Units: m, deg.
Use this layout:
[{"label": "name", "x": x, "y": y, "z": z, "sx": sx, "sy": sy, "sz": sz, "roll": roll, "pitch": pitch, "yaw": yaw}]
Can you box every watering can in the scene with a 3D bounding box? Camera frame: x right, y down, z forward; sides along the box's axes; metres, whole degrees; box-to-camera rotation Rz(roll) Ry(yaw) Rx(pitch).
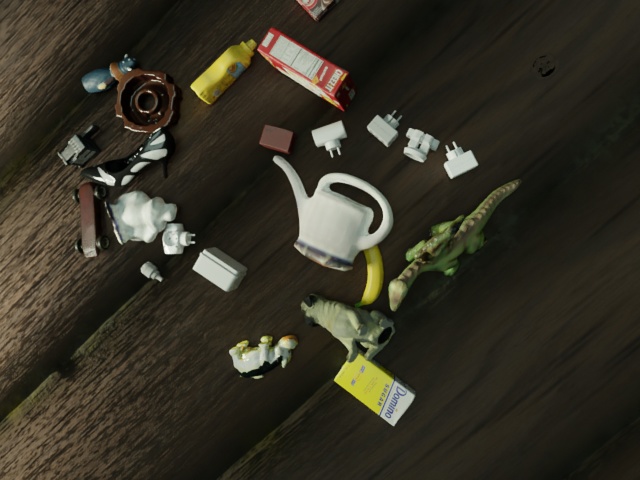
[{"label": "watering can", "x": 0.004, "y": -0.062, "z": 1.241, "sx": 0.350, "sy": 0.104, "sz": 0.224, "roll": 24, "pitch": 94, "yaw": 23}]

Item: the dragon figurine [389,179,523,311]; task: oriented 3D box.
[{"label": "dragon figurine", "x": 0.293, "y": -0.004, "z": 1.119, "sx": 0.123, "sy": 0.242, "sz": 0.408, "roll": 44, "pitch": 98, "yaw": 11}]

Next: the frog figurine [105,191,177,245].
[{"label": "frog figurine", "x": -0.443, "y": -0.065, "z": 1.314, "sx": 0.160, "sy": 0.121, "sz": 0.139, "roll": -19, "pitch": 72, "yaw": -7}]
